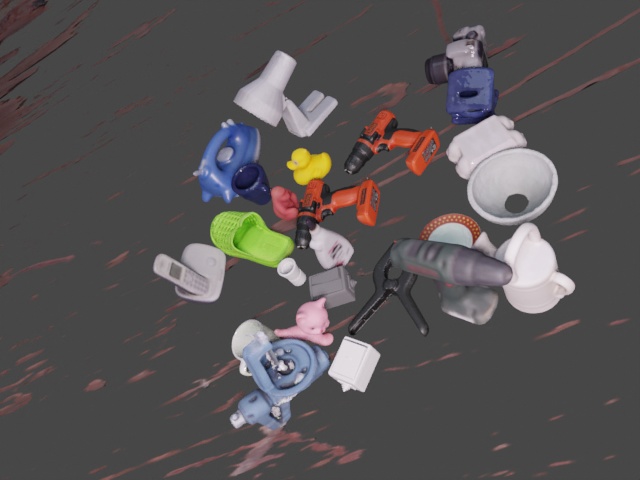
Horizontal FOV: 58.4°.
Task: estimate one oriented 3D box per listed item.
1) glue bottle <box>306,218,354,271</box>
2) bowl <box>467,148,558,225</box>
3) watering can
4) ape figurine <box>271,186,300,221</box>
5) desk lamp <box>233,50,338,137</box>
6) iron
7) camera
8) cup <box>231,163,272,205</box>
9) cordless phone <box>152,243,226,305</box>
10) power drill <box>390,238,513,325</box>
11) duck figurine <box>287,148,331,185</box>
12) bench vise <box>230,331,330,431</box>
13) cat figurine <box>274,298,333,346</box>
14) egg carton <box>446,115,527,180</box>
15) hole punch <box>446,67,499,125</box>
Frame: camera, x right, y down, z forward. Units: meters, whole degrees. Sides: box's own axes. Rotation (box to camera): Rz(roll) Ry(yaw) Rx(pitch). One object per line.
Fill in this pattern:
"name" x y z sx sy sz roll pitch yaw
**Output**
"glue bottle" 0.011 0.004 1.187 0.037 0.174 0.078 21 73 37
"bowl" 0.375 -0.091 1.108 0.167 0.075 0.167 -14 55 21
"watering can" 0.339 0.041 0.967 0.172 0.195 0.101 3 63 31
"ape figurine" -0.084 -0.093 1.355 0.076 0.092 0.078 -9 57 25
"desk lamp" -0.091 -0.356 1.445 0.203 0.214 0.117 -50 50 -7
"iron" -0.244 -0.227 1.497 0.118 0.142 0.258 4 63 31
"camera" 0.316 -0.426 1.336 0.136 0.101 0.143 -5 59 27
"cup" -0.149 -0.125 1.410 0.117 0.095 0.092 30 78 39
"cordless phone" -0.304 0.058 1.322 0.094 0.186 0.147 -12 56 23
"power drill" 0.241 0.068 0.995 0.228 0.209 0.076 17 70 36
"duck figurine" -0.031 -0.190 1.390 0.104 0.086 0.077 -24 52 14
"bench vise" -0.090 0.261 1.051 0.121 0.220 0.207 19 71 36
"cat figurine" -0.030 0.169 1.142 0.127 0.118 0.067 -25 52 13
"egg carton" 0.345 -0.191 1.192 0.150 0.070 0.107 -30 51 10
"hole punch" 0.335 -0.317 1.262 0.108 0.091 0.101 3 63 31
